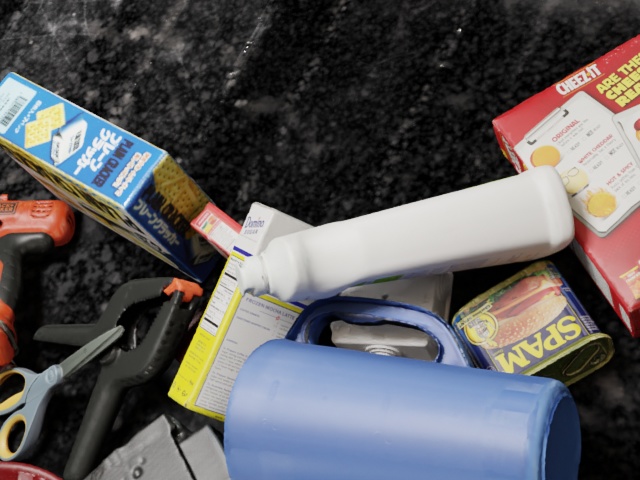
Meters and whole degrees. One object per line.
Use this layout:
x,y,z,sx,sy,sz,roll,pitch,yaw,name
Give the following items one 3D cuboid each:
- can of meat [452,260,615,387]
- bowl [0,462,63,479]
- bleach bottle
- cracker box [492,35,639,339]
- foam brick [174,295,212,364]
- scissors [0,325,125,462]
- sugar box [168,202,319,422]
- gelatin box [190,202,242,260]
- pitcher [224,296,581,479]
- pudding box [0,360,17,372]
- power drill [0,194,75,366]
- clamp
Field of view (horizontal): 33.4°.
0.166,0.077,0.846,0.102,0.057,0.084,-31,55,4,can of meat
-0.274,0.264,0.892,0.162,0.055,0.162,5,36,-4,bowl
0.060,0.004,0.824,0.250,0.103,0.068,-12,81,-12,bleach bottle
0.266,-0.049,0.865,0.164,0.072,0.214,-30,56,3,cracker box
-0.085,0.089,0.938,0.051,0.053,0.078,35,81,31,foam brick
-0.238,0.142,0.950,0.202,0.016,0.096,-18,69,38,scissors
-0.047,0.067,0.885,0.048,0.093,0.176,18,84,57,sugar box
-0.066,0.013,0.948,0.073,0.089,0.030,37,83,32,gelatin box
0.062,0.137,0.790,0.243,0.149,0.144,1,23,29,pitcher
-0.361,0.114,1.039,0.090,0.039,0.114,-43,59,-7,pudding box
-0.342,0.033,1.028,0.184,0.057,0.187,-3,48,8,power drill
-0.177,0.108,0.937,0.210,0.036,0.164,-35,57,30,clamp
